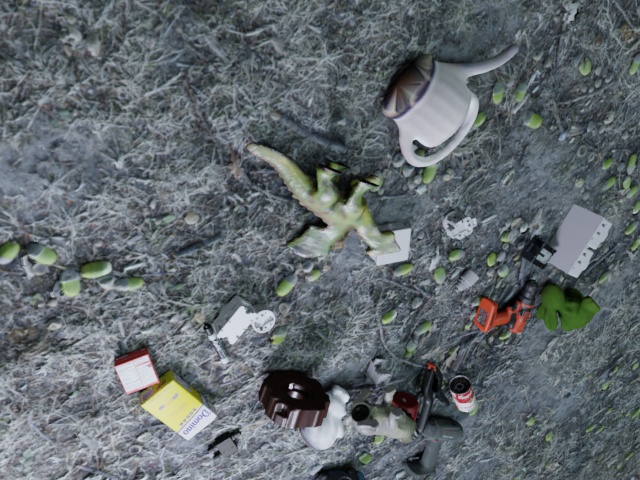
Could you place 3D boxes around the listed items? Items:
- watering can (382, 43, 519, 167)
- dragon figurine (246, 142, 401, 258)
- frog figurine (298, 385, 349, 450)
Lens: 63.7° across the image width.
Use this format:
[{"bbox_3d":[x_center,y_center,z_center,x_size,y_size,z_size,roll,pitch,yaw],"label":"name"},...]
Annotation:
[{"bbox_3d":[0.275,-0.327,1.127,0.222,0.106,0.345,28,100,-33],"label":"watering can"},{"bbox_3d":[0.003,-0.057,1.134,0.409,0.124,0.239,16,113,-16],"label":"dragon figurine"},{"bbox_3d":[0.022,0.476,1.377,0.159,0.124,0.136,-36,105,8],"label":"frog figurine"}]
